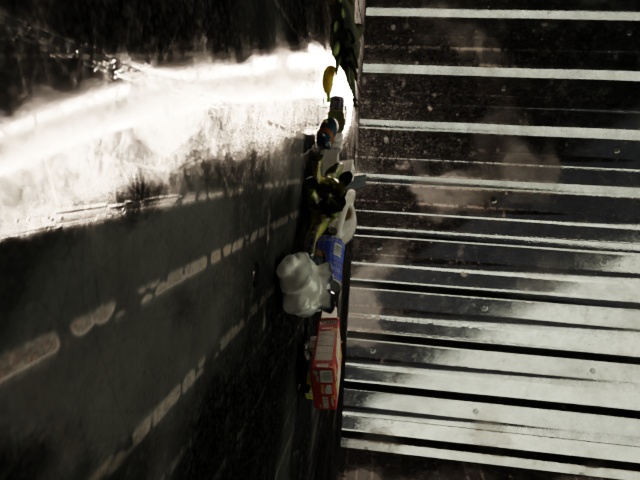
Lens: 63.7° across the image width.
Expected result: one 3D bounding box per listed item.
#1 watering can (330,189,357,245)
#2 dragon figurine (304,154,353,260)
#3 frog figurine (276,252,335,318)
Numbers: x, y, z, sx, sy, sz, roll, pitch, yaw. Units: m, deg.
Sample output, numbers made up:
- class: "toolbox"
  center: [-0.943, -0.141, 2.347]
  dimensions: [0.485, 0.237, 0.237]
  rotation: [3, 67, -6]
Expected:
- class: "watering can"
  center: [0.074, -0.027, 2.005]
  dimensions: [0.221, 0.104, 0.352]
  rotation: [74, 34, -73]
- class: "dragon figurine"
  center: [0.004, -0.071, 1.405]
  dimensions: [0.237, 0.122, 0.419]
  rotation: [99, 8, -60]
- class: "frog figurine"
  center: [-0.049, 0.091, 1.099]
  dimensions: [0.158, 0.123, 0.138]
  rotation: [22, 78, -45]
